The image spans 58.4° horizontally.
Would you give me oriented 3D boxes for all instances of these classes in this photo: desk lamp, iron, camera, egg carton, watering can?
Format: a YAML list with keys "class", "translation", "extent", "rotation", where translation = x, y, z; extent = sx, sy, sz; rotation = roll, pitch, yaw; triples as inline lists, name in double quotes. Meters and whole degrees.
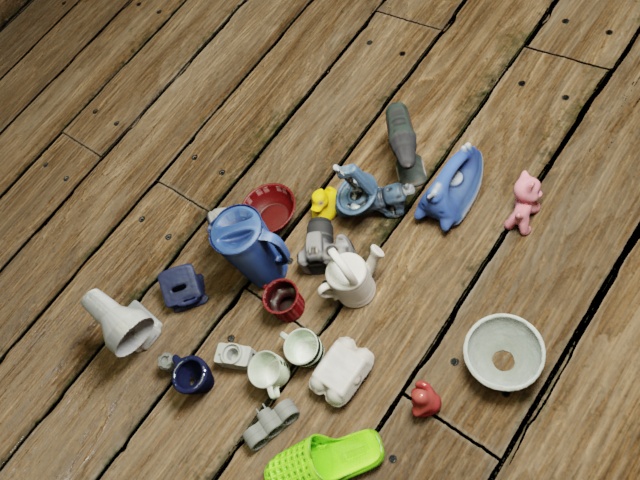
- class: "desk lamp"
  translation: [-0.491, 0.209, 1.435]
  extent: [0.202, 0.214, 0.118]
  rotation: [33, 76, 29]
- class: "iron"
  translation: [0.332, -0.158, 1.418]
  extent: [0.118, 0.142, 0.258]
  rotation: [26, 73, 27]
- class: "camera"
  translation: [0.013, 0.005, 1.454]
  extent: [0.143, 0.101, 0.137]
  rotation: [-8, 61, 13]
- class: "egg carton"
  translation: [0.050, 0.300, 1.303]
  extent: [0.107, 0.069, 0.150]
  rotation: [29, 74, 28]
- class: "watering can"
  translation: [0.069, 0.074, 1.344]
  extent: [0.100, 0.194, 0.173]
  rotation: [32, 76, 29]

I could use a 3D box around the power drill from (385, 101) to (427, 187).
- class: "power drill"
  translation: [0.218, -0.226, 1.451]
  extent: [0.075, 0.209, 0.229]
  rotation: [-14, 59, 10]

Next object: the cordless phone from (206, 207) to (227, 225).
- class: "cordless phone"
  translation: [-0.252, -0.047, 1.515]
  extent: [0.094, 0.185, 0.147]
  rotation: [-29, 58, 1]

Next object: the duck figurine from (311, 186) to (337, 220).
- class: "duck figurine"
  translation: [0.008, -0.104, 1.524]
  extent: [0.077, 0.086, 0.105]
  rotation: [18, 69, 25]

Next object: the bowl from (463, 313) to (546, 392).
- class: "bowl"
  translation: [0.392, 0.247, 1.222]
  extent: [0.167, 0.075, 0.167]
  rotation: [-7, 61, 14]

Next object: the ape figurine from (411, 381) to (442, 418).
- class: "ape figurine"
  translation: [0.217, 0.338, 1.217]
  extent: [0.076, 0.092, 0.078]
  rotation: [24, 72, 27]

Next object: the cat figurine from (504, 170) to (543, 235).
- class: "cat figurine"
  translation: [0.482, -0.094, 1.351]
  extent: [0.067, 0.118, 0.128]
  rotation: [18, 69, 25]

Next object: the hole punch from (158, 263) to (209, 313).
- class: "hole punch"
  translation: [-0.362, 0.127, 1.512]
  extent: [0.108, 0.091, 0.101]
  rotation: [-20, 59, 7]

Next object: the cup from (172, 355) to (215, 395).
- class: "cup"
  translation: [-0.305, 0.328, 1.384]
  extent: [0.117, 0.095, 0.092]
  rotation: [36, 78, 30]

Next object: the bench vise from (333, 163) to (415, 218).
- class: "bench vise"
  translation: [0.121, -0.138, 1.427]
  extent: [0.207, 0.220, 0.121]
  rotation: [-20, 59, 6]
